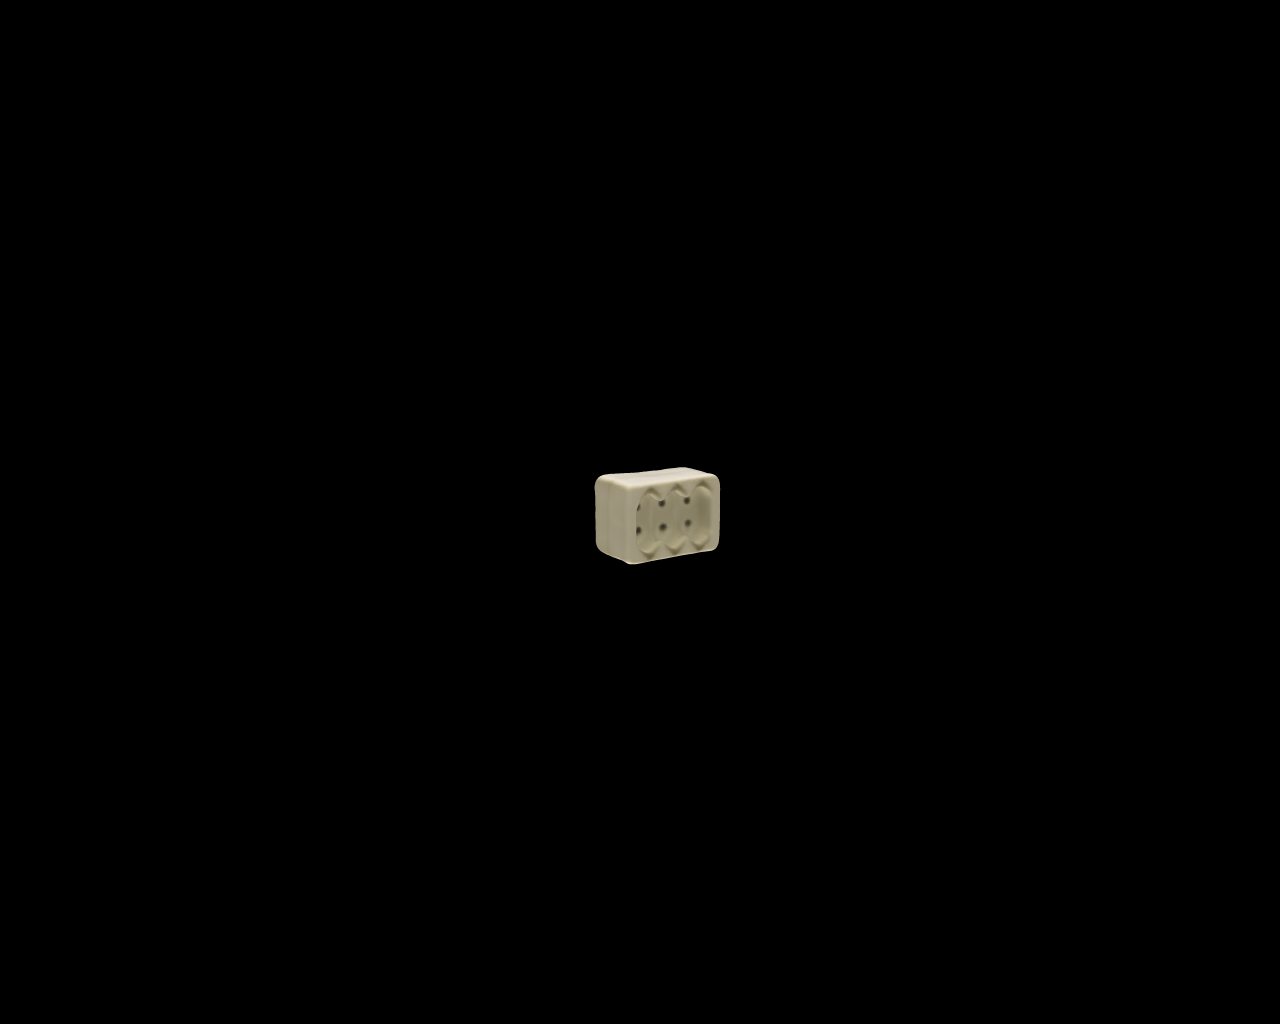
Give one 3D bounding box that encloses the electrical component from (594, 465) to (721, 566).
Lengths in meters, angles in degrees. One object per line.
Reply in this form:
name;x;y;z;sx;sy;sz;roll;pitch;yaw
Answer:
electrical component;0.001;-0.003;0.650;0.066;0.047;0.077;-8;15;-30
